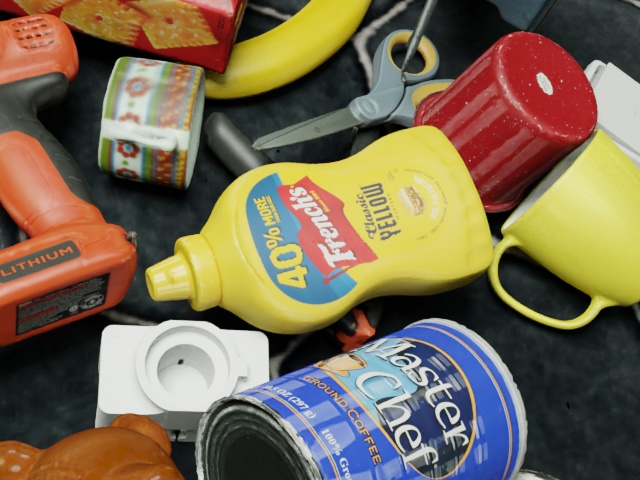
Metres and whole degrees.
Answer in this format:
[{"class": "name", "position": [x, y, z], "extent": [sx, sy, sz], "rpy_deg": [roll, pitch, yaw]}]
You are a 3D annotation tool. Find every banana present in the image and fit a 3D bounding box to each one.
[{"class": "banana", "position": [-0.025, -0.140, 0.721], "extent": [0.197, 0.037, 0.070], "rpy_deg": [-30, 75, -26]}]

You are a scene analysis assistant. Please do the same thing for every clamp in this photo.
[{"class": "clamp", "position": [-0.009, -0.015, 0.658], "extent": [0.120, 0.039, 0.171], "rpy_deg": [0, 60, -14]}]

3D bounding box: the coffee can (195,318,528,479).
[{"class": "coffee can", "position": [0.022, 0.107, 0.545], "extent": [0.140, 0.103, 0.103], "rpy_deg": [-16, 67, -39]}]

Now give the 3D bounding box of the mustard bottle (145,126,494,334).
[{"class": "mustard bottle", "position": [-0.004, 0.001, 0.598], "extent": [0.191, 0.058, 0.096], "rpy_deg": [-15, 76, -20]}]

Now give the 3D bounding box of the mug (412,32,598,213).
[{"class": "mug", "position": [0.125, -0.082, 0.679], "extent": [0.093, 0.082, 0.117], "rpy_deg": [47, 49, -1]}]

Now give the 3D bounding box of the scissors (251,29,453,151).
[{"class": "scissors", "position": [0.026, -0.099, 0.693], "extent": [0.201, 0.016, 0.096], "rpy_deg": [-5, 61, -36]}]

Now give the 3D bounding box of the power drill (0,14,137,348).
[{"class": "power drill", "position": [-0.193, -0.034, 0.567], "extent": [0.184, 0.057, 0.188], "rpy_deg": [-20, 67, -24]}]

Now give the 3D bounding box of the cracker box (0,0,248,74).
[{"class": "cracker box", "position": [-0.137, -0.211, 0.659], "extent": [0.213, 0.072, 0.164], "rpy_deg": [16, 63, -4]}]

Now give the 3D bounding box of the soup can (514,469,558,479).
[{"class": "soup can", "position": [0.102, 0.182, 0.567], "extent": [0.068, 0.069, 0.102], "rpy_deg": [38, 60, 7]}]
